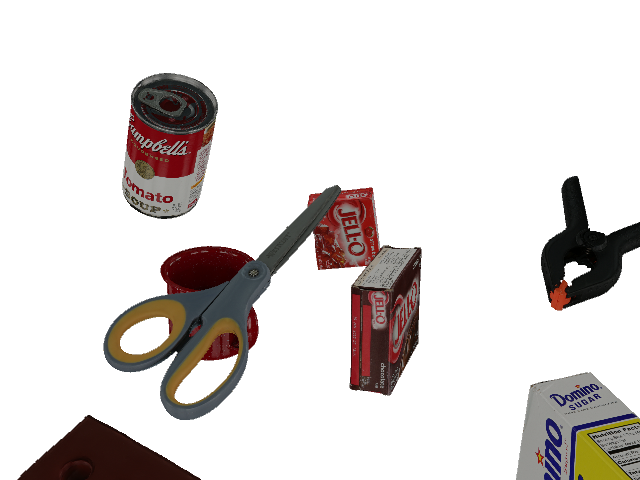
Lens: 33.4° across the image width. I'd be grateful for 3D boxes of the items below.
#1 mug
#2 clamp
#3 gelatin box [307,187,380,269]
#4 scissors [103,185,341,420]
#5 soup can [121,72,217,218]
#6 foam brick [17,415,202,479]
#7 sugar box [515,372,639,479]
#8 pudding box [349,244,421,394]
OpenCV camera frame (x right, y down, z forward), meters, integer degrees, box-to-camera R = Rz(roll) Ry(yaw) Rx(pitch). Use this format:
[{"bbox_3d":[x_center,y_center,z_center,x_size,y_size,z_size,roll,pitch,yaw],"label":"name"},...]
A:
[{"bbox_3d":[-0.099,0.066,1.027,0.093,0.081,0.117,-22,35,-38],"label":"mug"},{"bbox_3d":[0.269,0.000,1.091,0.120,0.039,0.171,29,52,32],"label":"clamp"},{"bbox_3d":[0.028,-0.013,1.205,0.073,0.089,0.030,-5,29,7],"label":"gelatin box"},{"bbox_3d":[-0.062,0.025,0.665,0.096,0.201,0.016,12,-42,14],"label":"scissors"},{"bbox_3d":[-0.124,-0.075,0.866,0.068,0.068,0.102,0,-41,-17],"label":"soup can"},{"bbox_3d":[-0.082,0.121,0.443,0.078,0.051,0.052,22,45,27],"label":"foam brick"},{"bbox_3d":[0.156,0.149,0.510,0.048,0.093,0.176,-9,28,-22],"label":"sugar box"},{"bbox_3d":[0.054,0.062,0.874,0.039,0.090,0.113,6,19,14],"label":"pudding box"}]
